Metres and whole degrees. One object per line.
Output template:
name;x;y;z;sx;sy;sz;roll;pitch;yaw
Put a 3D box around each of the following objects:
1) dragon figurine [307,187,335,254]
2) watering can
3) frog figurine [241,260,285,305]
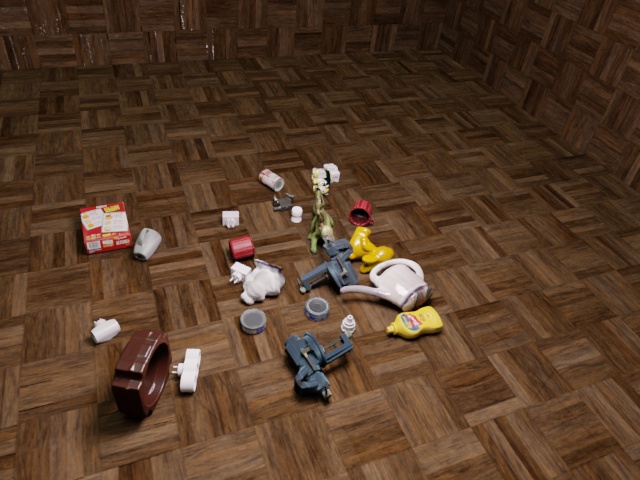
dragon figurine;0.006;-0.103;2.055;0.122;0.237;0.420;-6;43;-8
watering can;0.258;0.175;1.852;0.351;0.101;0.227;-23;49;-33
frog figurine;-0.205;0.163;1.827;0.137;0.121;0.161;22;77;6
